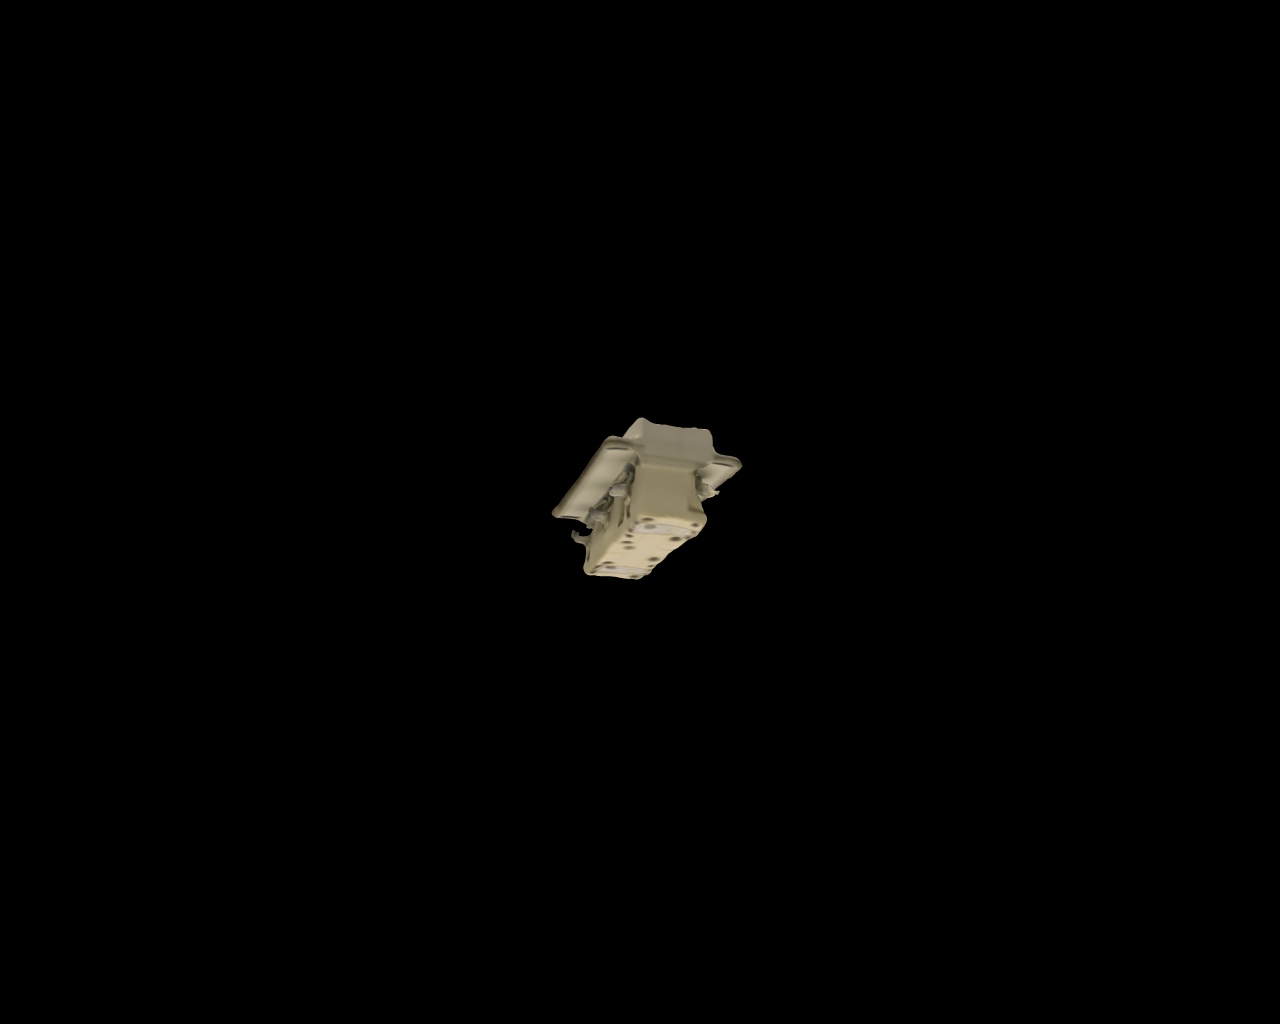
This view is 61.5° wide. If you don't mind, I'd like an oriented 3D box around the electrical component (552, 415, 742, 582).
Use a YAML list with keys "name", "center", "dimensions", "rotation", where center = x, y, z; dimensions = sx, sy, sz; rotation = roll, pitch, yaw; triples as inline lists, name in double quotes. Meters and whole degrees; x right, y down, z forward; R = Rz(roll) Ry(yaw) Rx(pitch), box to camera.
- name: "electrical component"
  center: [0.001, -0.003, 0.650]
  dimensions: [0.079, 0.063, 0.121]
  rotation: [7, -21, -18]
